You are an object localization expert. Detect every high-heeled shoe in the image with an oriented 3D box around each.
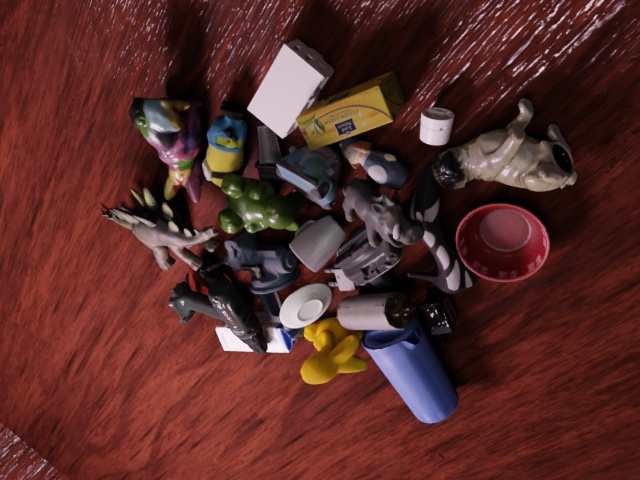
[{"bbox_3d":[0.244,-0.015,1.009,0.145,0.086,0.248,3,109,-8],"label":"high-heeled shoe"}]

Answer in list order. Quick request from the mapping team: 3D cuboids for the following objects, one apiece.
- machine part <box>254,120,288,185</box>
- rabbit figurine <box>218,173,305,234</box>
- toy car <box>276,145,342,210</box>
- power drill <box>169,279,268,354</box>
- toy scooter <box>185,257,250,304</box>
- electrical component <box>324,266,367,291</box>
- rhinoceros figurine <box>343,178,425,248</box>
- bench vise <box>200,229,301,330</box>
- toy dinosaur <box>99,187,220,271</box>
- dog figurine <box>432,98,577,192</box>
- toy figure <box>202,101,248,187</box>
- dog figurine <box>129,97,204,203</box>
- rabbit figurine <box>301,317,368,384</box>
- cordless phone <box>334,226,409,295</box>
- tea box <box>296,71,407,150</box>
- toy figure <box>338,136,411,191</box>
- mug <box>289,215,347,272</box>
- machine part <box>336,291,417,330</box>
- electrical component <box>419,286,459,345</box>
[{"bbox_3d":[-0.101,-0.180,1.089,0.084,0.039,0.138,13,126,25],"label":"machine part"},{"bbox_3d":[-0.104,-0.056,1.082,0.170,0.159,0.121,21,99,47],"label":"rabbit figurine"},{"bbox_3d":[-0.004,-0.129,1.023,0.109,0.161,0.103,34,90,24],"label":"toy car"},{"bbox_3d":[-0.237,0.176,1.244,0.208,0.086,0.231,14,141,30],"label":"power drill"},{"bbox_3d":[-0.272,0.129,1.342,0.135,0.075,0.183,-30,107,38],"label":"toy scooter"},{"bbox_3d":[0.057,0.081,1.179,0.094,0.021,0.063,-2,117,28],"label":"electrical component"},{"bbox_3d":[0.117,-0.049,0.989,0.191,0.073,0.112,45,148,40],"label":"rhinoceros figurine"},{"bbox_3d":[-0.127,0.096,1.223,0.224,0.129,0.240,-7,112,32],"label":"bench vise"},{"bbox_3d":[-0.382,-0.030,1.248,0.472,0.105,0.198,-1,136,47],"label":"toy dinosaur"},{"bbox_3d":[0.303,-0.118,0.902,0.172,0.121,0.190,49,142,-4],"label":"dog figurine"},{"bbox_3d":[-0.189,-0.189,1.100,0.089,0.082,0.180,28,125,8],"label":"toy figure"},{"bbox_3d":[-0.302,-0.181,1.106,0.109,0.191,0.219,4,105,17],"label":"dog figurine"},{"bbox_3d":[0.029,0.262,1.211,0.163,0.173,0.121,-6,113,34],"label":"rabbit figurine"},{"bbox_3d":[0.134,0.056,1.103,0.184,0.089,0.146,40,129,-15],"label":"cordless phone"},{"bbox_3d":[0.055,-0.226,0.945,0.170,0.098,0.068,-14,113,30],"label":"tea box"},{"bbox_3d":[0.094,-0.150,0.998,0.154,0.058,0.064,33,112,6],"label":"toy figure"},{"bbox_3d":[-0.002,-0.003,1.120,0.107,0.110,0.080,-41,129,6],"label":"mug"},{"bbox_3d":[0.112,0.149,1.120,0.079,0.079,0.243,54,148,-12],"label":"machine part"},{"bbox_3d":[0.251,0.159,1.099,0.048,0.075,0.119,-17,106,34],"label":"electrical component"}]
